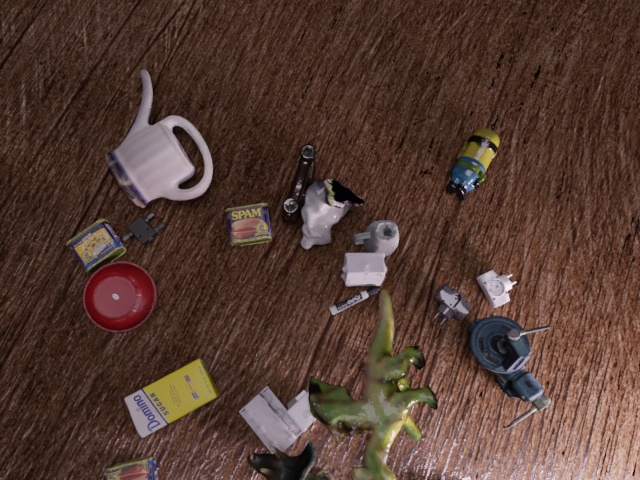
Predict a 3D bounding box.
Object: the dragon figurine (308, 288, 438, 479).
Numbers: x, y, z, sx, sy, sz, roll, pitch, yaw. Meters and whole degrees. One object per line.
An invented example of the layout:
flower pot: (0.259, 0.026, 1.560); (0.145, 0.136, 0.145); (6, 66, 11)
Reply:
dragon figurine: (0.094, 0.302, 1.059); (0.243, 0.419, 0.119); (-5, -32, -19)

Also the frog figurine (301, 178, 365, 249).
frog figurine: (0.004, -0.060, 1.185); (0.156, 0.123, 0.139); (-48, -11, 33)

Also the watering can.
watering can: (-0.402, -0.225, 1.217); (0.225, 0.350, 0.103); (-34, -11, -8)
